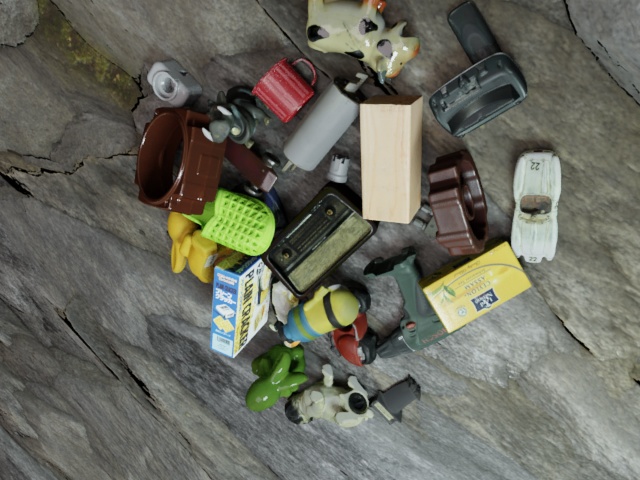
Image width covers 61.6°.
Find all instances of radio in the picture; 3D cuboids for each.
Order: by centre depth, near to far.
[{"bbox_3d":[-0.002,-0.003,1.066,0.131,0.073,0.229,45,111,-3],"label":"radio"}]

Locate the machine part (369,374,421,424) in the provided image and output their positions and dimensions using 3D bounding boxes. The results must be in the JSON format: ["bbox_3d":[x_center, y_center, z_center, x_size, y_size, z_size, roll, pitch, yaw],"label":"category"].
[{"bbox_3d":[0.174,0.359,1.203,0.084,0.039,0.139,45,125,9],"label":"machine part"}]

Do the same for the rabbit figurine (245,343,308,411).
[{"bbox_3d":[-0.096,0.322,1.225,0.159,0.170,0.121,-37,96,34],"label":"rabbit figurine"}]

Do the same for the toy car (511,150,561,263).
[{"bbox_3d":[0.366,-0.053,0.910,0.074,0.056,0.201,4,114,22],"label":"toy car"}]

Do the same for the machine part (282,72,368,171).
[{"bbox_3d":[0.007,-0.210,0.985,0.079,0.079,0.243,43,122,0],"label":"machine part"}]

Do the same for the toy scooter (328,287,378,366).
[{"bbox_3d":[0.049,0.185,1.154,0.135,0.075,0.183,-1,110,24],"label":"toy scooter"}]

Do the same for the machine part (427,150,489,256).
[{"bbox_3d":[0.233,-0.062,0.902,0.056,0.179,0.179,-10,109,31],"label":"machine part"}]

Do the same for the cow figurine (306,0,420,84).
[{"bbox_3d":[0.069,-0.335,0.893,0.195,0.085,0.127,15,113,14],"label":"cow figurine"}]

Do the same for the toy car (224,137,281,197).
[{"bbox_3d":[-0.155,-0.169,1.071,0.202,0.053,0.089,41,109,19],"label":"toy car"}]

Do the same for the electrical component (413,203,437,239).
[{"bbox_3d":[0.225,-0.029,1.005,0.094,0.021,0.063,29,122,8],"label":"electrical component"}]

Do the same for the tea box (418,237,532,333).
[{"bbox_3d":[0.274,0.079,0.965,0.170,0.068,0.098,-32,96,4],"label":"tea box"}]

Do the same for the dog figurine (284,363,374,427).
[{"bbox_3d":[0.017,0.399,1.268,0.172,0.121,0.190,39,137,6],"label":"dog figurine"}]

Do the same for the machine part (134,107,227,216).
[{"bbox_3d":[-0.283,-0.157,1.067,0.202,0.087,0.200,16,96,46],"label":"machine part"}]

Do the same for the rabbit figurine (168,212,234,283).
[{"bbox_3d":[-0.278,0.002,1.208,0.173,0.122,0.162,44,134,16],"label":"rabbit figurine"}]

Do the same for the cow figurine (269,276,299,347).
[{"bbox_3d":[-0.077,0.155,1.195,0.098,0.068,0.167,27,122,38],"label":"cow figurine"}]

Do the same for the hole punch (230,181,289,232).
[{"bbox_3d":[-0.137,-0.060,1.124,0.142,0.092,0.116,-21,73,30],"label":"hole punch"}]

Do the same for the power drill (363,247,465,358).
[{"bbox_3d":[0.168,0.129,1.072,0.232,0.086,0.207,-25,98,30],"label":"power drill"}]

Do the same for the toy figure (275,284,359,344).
[{"bbox_3d":[-0.003,0.156,1.088,0.180,0.082,0.089,-35,77,20],"label":"toy figure"}]

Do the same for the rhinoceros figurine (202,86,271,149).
[{"bbox_3d":[-0.152,-0.230,0.984,0.112,0.190,0.073,37,121,-18],"label":"rhinoceros figurine"}]

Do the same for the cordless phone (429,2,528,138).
[{"bbox_3d":[0.231,-0.272,0.866,0.147,0.089,0.184,-29,88,33],"label":"cordless phone"}]
